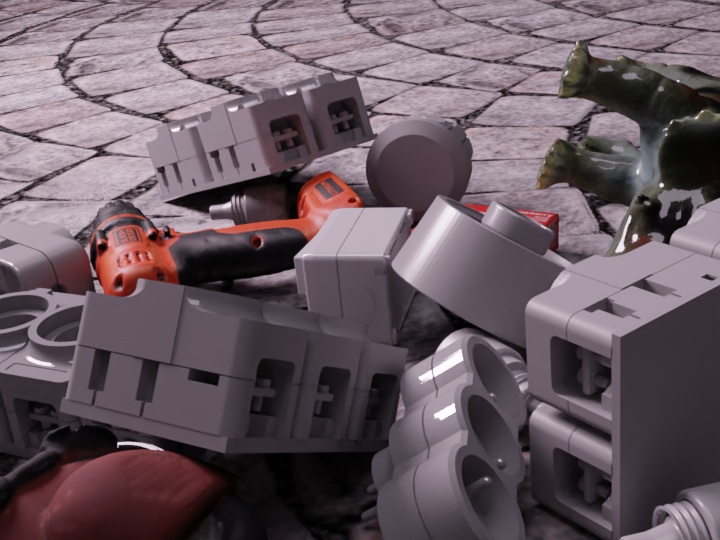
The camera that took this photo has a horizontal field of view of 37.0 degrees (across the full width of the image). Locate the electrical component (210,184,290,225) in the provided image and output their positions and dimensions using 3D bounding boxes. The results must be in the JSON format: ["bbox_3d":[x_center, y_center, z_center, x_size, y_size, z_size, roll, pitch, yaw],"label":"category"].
[{"bbox_3d":[-0.087,-0.048,0.848,0.061,0.035,0.035,-7,23,4],"label":"electrical component"}]

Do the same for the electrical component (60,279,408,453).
[{"bbox_3d":[-0.051,0.046,0.504,0.089,0.061,0.150,8,-4,29],"label":"electrical component"}]

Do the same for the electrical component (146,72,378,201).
[{"bbox_3d":[-0.088,-0.110,0.885,0.105,0.060,0.186,-23,10,-35],"label":"electrical component"}]

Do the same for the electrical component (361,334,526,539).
[{"bbox_3d":[0.030,0.090,0.484,0.074,0.052,0.138,-34,18,23],"label":"electrical component"}]

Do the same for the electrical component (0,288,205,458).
[{"bbox_3d":[-0.148,0.056,0.590,0.150,0.061,0.089,6,26,25],"label":"electrical component"}]

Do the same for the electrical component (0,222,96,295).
[{"bbox_3d":[-0.228,0.003,0.739,0.095,0.053,0.059,16,32,40],"label":"electrical component"}]

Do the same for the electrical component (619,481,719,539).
[{"bbox_3d":[0.135,0.109,0.429,0.062,0.043,0.043,-10,24,-8],"label":"electrical component"}]

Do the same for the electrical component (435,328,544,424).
[{"bbox_3d":[0.071,0.059,0.559,0.040,0.040,0.078,-19,27,-28],"label":"electrical component"}]

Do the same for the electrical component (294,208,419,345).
[{"bbox_3d":[0.000,0.000,0.683,0.061,0.061,0.096,0,24,14],"label":"electrical component"}]

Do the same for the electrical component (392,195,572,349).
[{"bbox_3d":[0.079,-0.004,0.613,0.108,0.060,0.108,27,9,-5],"label":"electrical component"}]

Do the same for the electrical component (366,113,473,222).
[{"bbox_3d":[0.048,-0.082,0.837,0.080,0.080,0.051,2,20,16],"label":"electrical component"}]

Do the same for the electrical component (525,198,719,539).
[{"bbox_3d":[0.160,0.037,0.508,0.186,0.105,0.060,-22,28,-32],"label":"electrical component"}]
